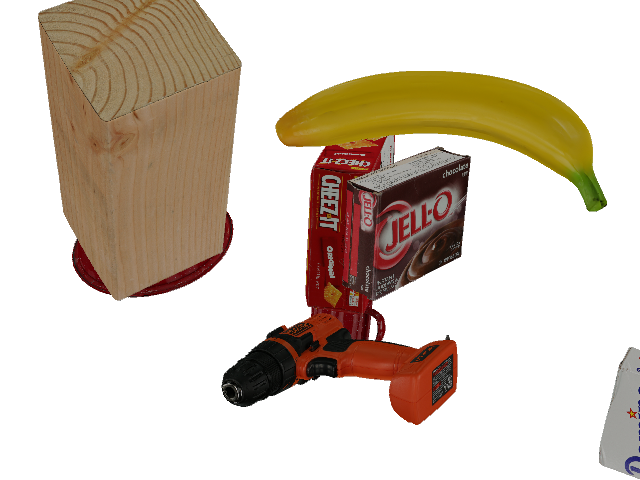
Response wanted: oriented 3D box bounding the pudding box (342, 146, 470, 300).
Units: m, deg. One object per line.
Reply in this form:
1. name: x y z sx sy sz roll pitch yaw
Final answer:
1. pudding box: 0.067 -0.016 0.828 0.039 0.090 0.113 24 34 36

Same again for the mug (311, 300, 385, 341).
1. mug: 0.038 0.108 1.455 0.117 0.081 0.093 18 26 30

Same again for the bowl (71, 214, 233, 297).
1. bowl: -0.169 -0.018 1.038 0.162 0.055 0.162 -6 40 5

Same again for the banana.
1. banana: 0.075 -0.070 0.630 0.198 0.069 0.037 12 -35 12

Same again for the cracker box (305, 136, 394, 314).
1. cracker box: 0.036 -0.037 1.203 0.072 0.164 0.213 6 23 9

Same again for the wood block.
1. wood block: -0.117 -0.061 0.694 0.090 0.090 0.206 -25 -25 -22

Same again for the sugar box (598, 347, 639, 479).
1. sugar box: 0.303 0.152 0.796 0.176 0.093 0.048 15 27 23

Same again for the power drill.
1. power drill: 0.022 0.123 1.013 0.188 0.057 0.184 9 20 30
